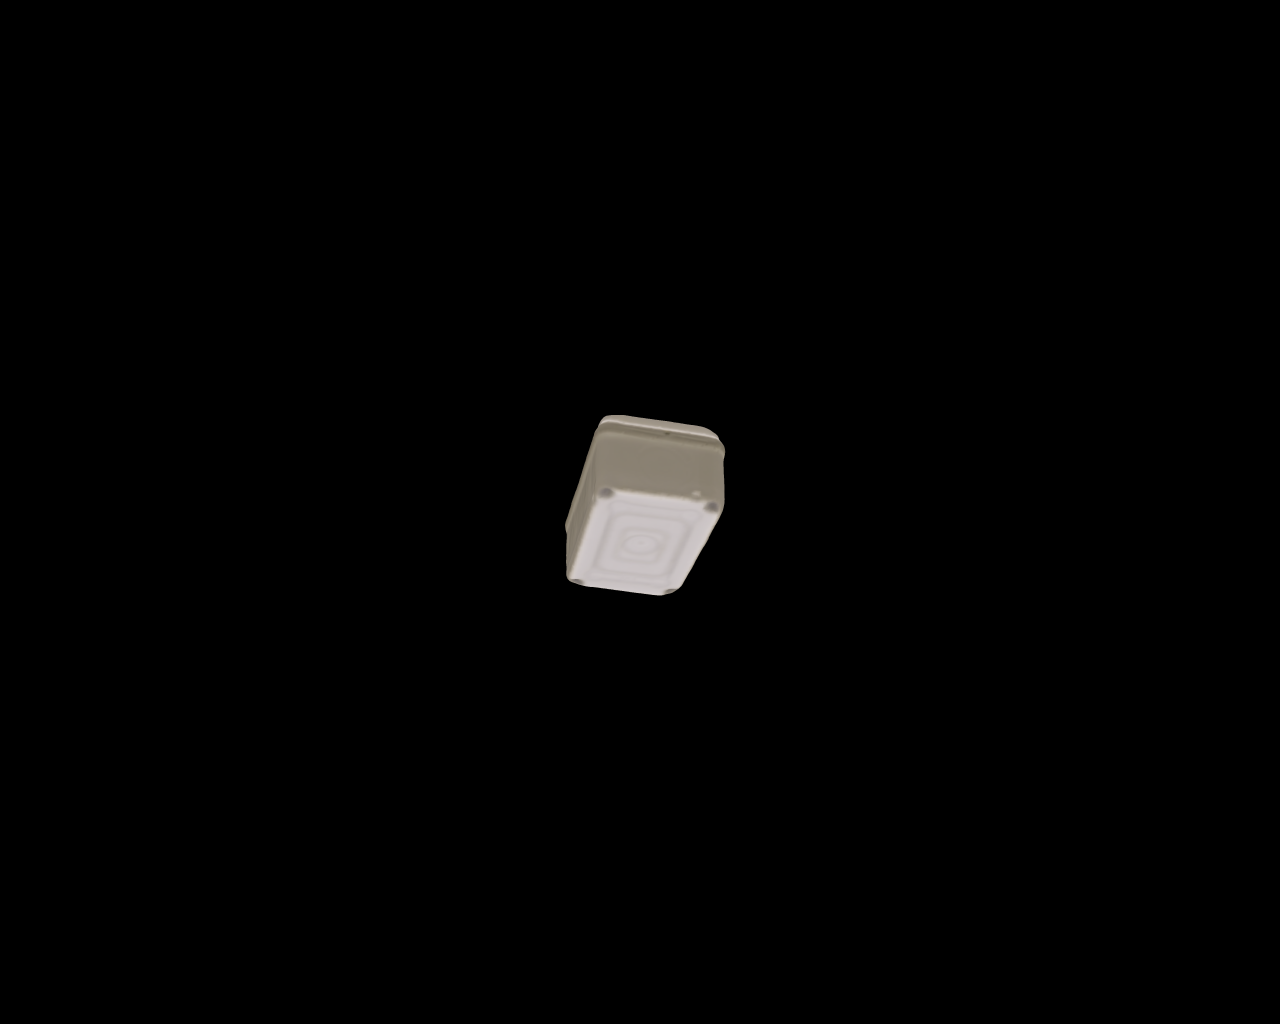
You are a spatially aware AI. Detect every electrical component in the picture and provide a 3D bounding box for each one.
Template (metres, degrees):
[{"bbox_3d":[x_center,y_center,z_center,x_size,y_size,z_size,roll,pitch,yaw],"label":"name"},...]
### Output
[{"bbox_3d":[0.001,-0.003,0.650,0.078,0.057,0.113,8,-35,-11],"label":"electrical component"}]
